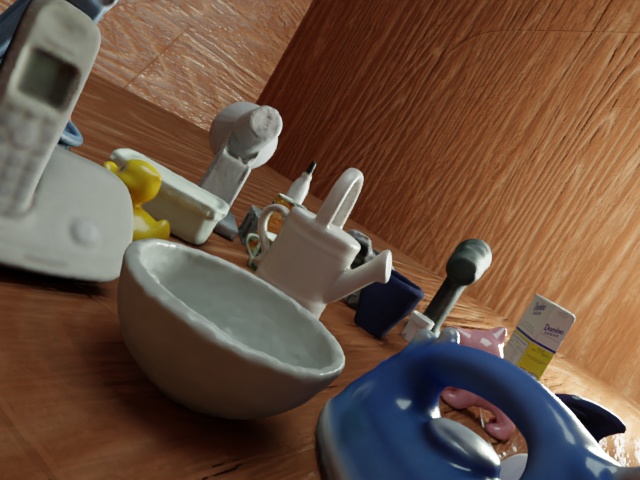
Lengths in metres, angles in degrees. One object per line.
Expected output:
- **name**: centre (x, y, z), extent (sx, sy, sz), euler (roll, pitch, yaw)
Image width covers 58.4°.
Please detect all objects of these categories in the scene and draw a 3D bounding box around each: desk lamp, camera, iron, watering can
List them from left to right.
- **desk lamp**: centre (-0.141, -0.132, 0.966), extent (0.118, 0.213, 0.203), euler (28, 7, -20)
- **watering can**: centre (0.007, 0.003, 0.713), extent (0.173, 0.194, 0.101), euler (30, 7, -9)
- **camera**: centre (0.069, 0.033, 1.150), extent (0.143, 0.101, 0.136), euler (29, 7, -14)
- **iron**: centre (0.086, 0.128, 0.366), extent (0.119, 0.141, 0.257), euler (27, 8, -30)

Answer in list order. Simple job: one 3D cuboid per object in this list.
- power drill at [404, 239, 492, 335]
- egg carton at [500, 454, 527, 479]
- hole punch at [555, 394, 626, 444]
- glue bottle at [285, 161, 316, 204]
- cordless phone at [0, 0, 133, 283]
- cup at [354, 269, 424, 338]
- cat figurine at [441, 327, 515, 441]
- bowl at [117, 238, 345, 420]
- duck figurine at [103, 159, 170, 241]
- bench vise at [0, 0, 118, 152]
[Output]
- **power drill**: centre (0.244, 0.088, 1.058), extent (0.075, 0.208, 0.230), euler (32, 7, 13)
- **egg carton**: centre (0.199, 0.228, 0.437), extent (0.108, 0.069, 0.149), euler (24, 10, -47)
- **hole punch**: centre (0.353, 0.255, 0.813), extent (0.109, 0.091, 0.101), euler (30, 7, -8)
- **glue bottle**: centre (-0.054, -0.085, 1.172), extent (0.037, 0.173, 0.078), euler (30, 7, -8)
- **cordless phone**: centre (-0.185, -0.066, 0.419), extent (0.093, 0.185, 0.148), euler (36, 8, 36)
- **cup**: centre (0.097, 0.094, 0.857), extent (0.091, 0.095, 0.118), euler (33, 7, 20)
- **cat figurine**: centre (0.213, 0.168, 0.727), extent (0.127, 0.117, 0.067), euler (33, 7, 18)
- **bowl**: centre (-0.071, 0.071, 0.393), extent (0.167, 0.074, 0.167), euler (30, 7, -4)
- **duck figurine**: centre (-0.198, -0.041, 0.606), extent (0.104, 0.086, 0.078), euler (32, 7, 7)
- **bench vise**: centre (-0.286, -0.158, 0.501), extent (0.208, 0.219, 0.121), euler (25, 9, -42)
